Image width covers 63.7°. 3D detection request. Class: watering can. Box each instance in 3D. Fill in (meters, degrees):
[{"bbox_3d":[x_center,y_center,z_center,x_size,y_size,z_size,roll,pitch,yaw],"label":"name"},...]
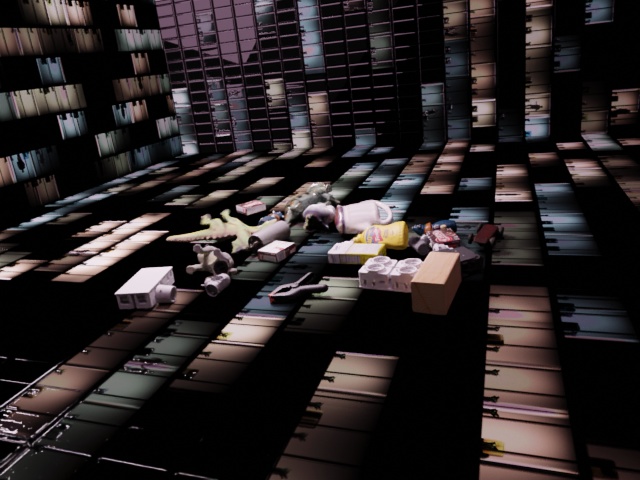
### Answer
[{"bbox_3d":[0.169,-0.064,1.939,0.224,0.102,0.355,-7,29,2],"label":"watering can"}]

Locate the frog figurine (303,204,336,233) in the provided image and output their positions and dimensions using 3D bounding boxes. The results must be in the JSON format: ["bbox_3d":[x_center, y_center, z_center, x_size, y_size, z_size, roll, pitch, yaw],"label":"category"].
[{"bbox_3d":[0.006,-0.104,2.073,0.136,0.121,0.163,-18,22,32],"label":"frog figurine"}]

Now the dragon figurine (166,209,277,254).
[{"bbox_3d":[-0.348,-0.014,1.966,0.414,0.120,0.245,-21,32,-33],"label":"dragon figurine"}]
